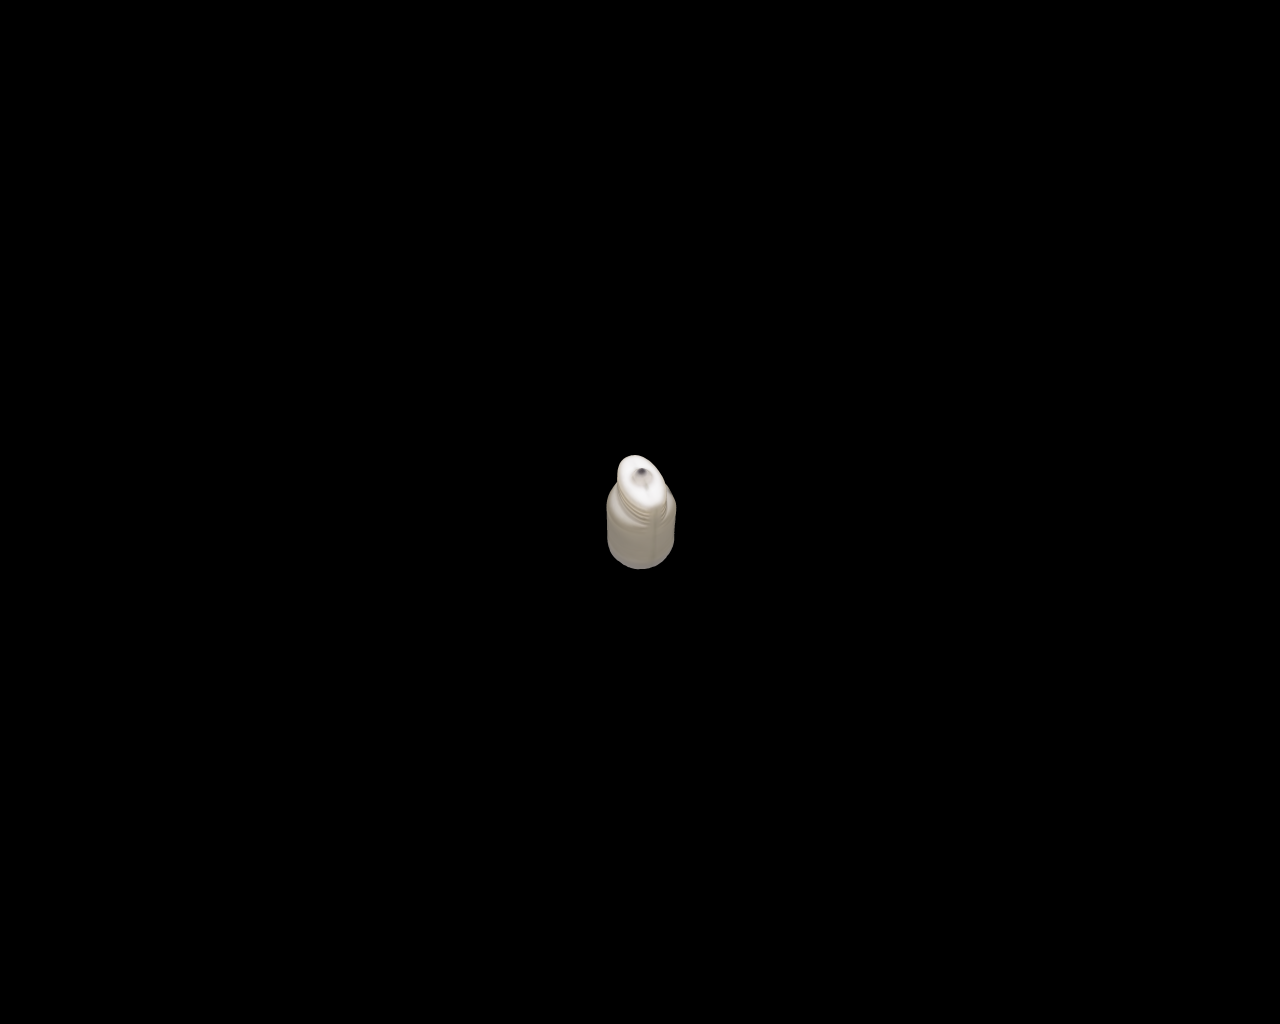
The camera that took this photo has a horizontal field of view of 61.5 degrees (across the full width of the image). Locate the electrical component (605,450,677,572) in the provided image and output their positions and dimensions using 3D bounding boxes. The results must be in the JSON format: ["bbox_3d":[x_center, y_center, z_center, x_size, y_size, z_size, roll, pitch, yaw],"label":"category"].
[{"bbox_3d":[0.001,-0.003,0.650,0.043,0.043,0.080,0,-33,0],"label":"electrical component"}]
